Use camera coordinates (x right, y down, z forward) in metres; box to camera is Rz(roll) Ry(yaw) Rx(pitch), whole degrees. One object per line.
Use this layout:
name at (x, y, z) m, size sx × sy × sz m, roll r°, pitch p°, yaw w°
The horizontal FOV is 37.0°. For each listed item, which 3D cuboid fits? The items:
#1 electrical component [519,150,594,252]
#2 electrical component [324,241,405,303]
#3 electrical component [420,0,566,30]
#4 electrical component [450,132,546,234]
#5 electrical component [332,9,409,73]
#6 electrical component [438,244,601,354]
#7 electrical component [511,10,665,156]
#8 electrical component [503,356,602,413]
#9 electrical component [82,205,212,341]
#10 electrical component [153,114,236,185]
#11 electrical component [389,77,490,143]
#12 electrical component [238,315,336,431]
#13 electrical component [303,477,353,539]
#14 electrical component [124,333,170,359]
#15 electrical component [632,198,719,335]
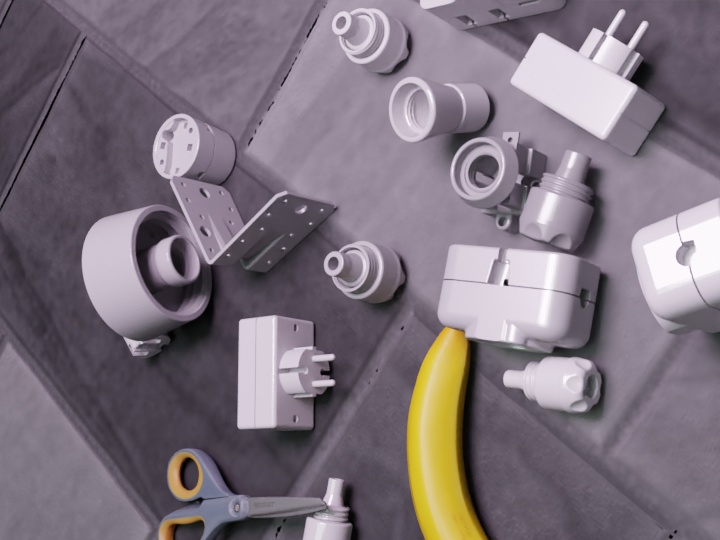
electrical component at (0.130, -0.045, 0.693) m, size 0.043 × 0.043 × 0.062 m, roll 22°, pitch 93°, yaw 38°
electrical component at (0.000, 0.000, 0.773) m, size 0.043 × 0.062 × 0.043 m, roll -8°, pitch 77°, yaw 36°
electrical component at (0.090, -0.205, 0.745) m, size 0.089 × 0.056 × 0.050 m, roll -3°, pitch 80°, yaw 37°
electrical component at (0.092, -0.062, 0.717) m, size 0.048 × 0.055 × 0.066 m, roll 4°, pitch 84°, yaw 38°
electrical component at (0.005, -0.174, 0.801) m, size 0.043 × 0.062 × 0.043 m, roll -8°, pitch 77°, yaw 36°
electrical component at (0.101, 0.020, 0.694) m, size 0.095 × 0.054 × 0.059 m, roll 6°, pitch 82°, yaw 38°
electrical component at (0.155, -0.128, 0.686) m, size 0.083 × 0.047 × 0.075 m, roll 41°, pitch 106°, yaw 35°
electrical component at (0.120, 0.072, 0.684) m, size 0.061 × 0.035 × 0.035 m, roll 1°, pitch 82°, yaw 40°
electrical component at (-0.166, -0.001, 0.876) m, size 0.060 × 0.108 × 0.108 m, roll -18°, pitch 71°, yaw 28°
electrical component at (-0.139, -0.099, 0.908) m, size 0.055 × 0.047 × 0.055 m, roll -8°, pitch 77°, yaw 37°
electrical component at (0.058, -0.112, 0.746) m, size 0.044 × 0.065 × 0.044 m, roll 12°, pitch 106°, yaw 47°
electrical component at (-0.048, 0.077, 0.806) m, size 0.076 × 0.047 × 0.083 m, roll -8°, pitch 77°, yaw 36°
electrical component at (-0.022, 0.181, 0.774) m, size 0.035 × 0.035 × 0.061 m, roll 5°, pitch 82°, yaw 38°
electrical component at (-0.188, 0.048, 0.926) m, size 0.040 × 0.040 × 0.046 m, roll -42°, pitch 65°, yaw 24°
electrical component at (0.194, 0.001, 0.601) m, size 0.059 × 0.095 × 0.053 m, roll -24°, pitch 68°, yaw 32°
